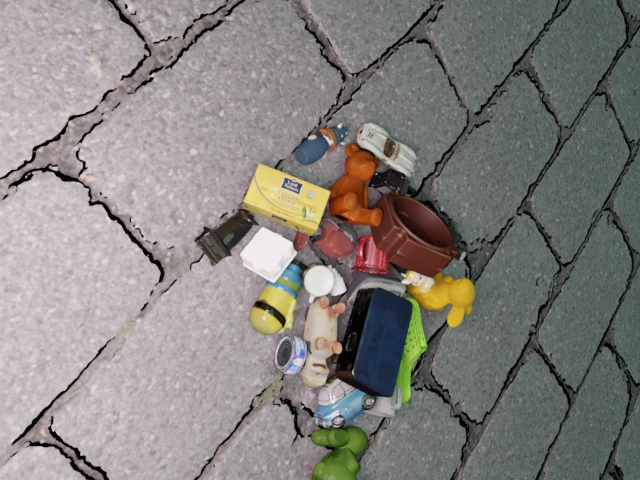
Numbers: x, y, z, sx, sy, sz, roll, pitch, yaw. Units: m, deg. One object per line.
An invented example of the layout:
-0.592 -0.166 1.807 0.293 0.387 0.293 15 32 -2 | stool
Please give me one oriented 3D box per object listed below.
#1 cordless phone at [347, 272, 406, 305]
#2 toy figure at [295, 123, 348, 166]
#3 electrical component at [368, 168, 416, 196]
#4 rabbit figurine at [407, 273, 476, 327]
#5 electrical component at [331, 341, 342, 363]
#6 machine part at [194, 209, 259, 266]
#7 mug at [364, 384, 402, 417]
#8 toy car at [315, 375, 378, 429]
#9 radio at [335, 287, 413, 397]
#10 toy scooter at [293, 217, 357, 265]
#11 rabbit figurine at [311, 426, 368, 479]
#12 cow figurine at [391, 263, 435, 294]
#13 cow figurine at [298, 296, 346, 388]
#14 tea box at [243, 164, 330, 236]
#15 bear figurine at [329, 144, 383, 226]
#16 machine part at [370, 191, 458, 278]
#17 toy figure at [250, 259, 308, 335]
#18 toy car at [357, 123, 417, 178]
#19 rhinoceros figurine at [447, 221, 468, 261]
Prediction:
0.129 0.176 1.333 0.146 0.089 0.184 12 86 -33 | cordless phone
0.005 -0.231 1.277 0.058 0.064 0.154 41 55 16 | toy figure
0.193 -0.135 1.390 0.119 0.075 0.048 32 70 -32 | electrical component
0.337 0.148 1.417 0.122 0.173 0.162 -33 102 -35 | rabbit figurine
0.076 0.285 1.307 0.102 0.045 0.078 21 68 -31 | electrical component
-0.197 -0.014 1.147 0.139 0.039 0.084 -41 105 -26 | machine part
0.158 0.377 1.334 0.080 0.109 0.107 24 61 -29 | mug
0.051 0.367 1.266 0.162 0.109 0.103 -25 91 -24 | toy car
0.124 0.228 1.224 0.131 0.073 0.229 29 64 -28 | radio
-0.003 -0.004 1.254 0.183 0.075 0.135 43 67 -22 | toy scooter
0.046 0.508 1.267 0.159 0.121 0.170 49 46 -15 | rabbit figurine
0.225 0.066 1.355 0.098 0.167 0.068 25 109 -24 | cow figurine
-0.009 0.237 1.225 0.085 0.127 0.195 17 64 -26 | cow figurine
-0.074 -0.086 1.176 0.170 0.068 0.098 20 76 -6 | tea box
0.099 -0.136 1.293 0.120 0.132 0.196 32 74 -27 | bear figurine
0.226 -0.018 1.309 0.201 0.087 0.201 20 36 -22 | machine part
-0.094 0.121 1.185 0.089 0.082 0.180 31 74 -33 | toy figure
0.178 -0.230 1.392 0.201 0.056 0.073 28 73 -29 | toy car
0.334 0.000 1.479 0.190 0.073 0.112 24 74 -30 | rhinoceros figurine
